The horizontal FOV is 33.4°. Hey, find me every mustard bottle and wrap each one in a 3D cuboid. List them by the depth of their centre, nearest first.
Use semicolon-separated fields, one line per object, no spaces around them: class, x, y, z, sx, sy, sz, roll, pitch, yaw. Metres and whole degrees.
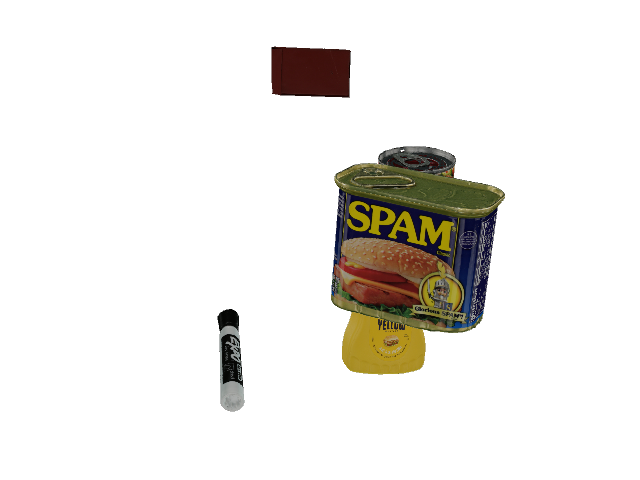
mustard bottle;0.079;0.057;1.235;0.096;0.192;0.058;1;14;-12

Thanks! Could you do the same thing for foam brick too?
foam brick;-0.011;-0.181;1.149;0.078;0.051;0.053;0;11;-13

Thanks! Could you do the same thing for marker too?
marker;-0.075;0.095;0.882;0.020;0.020;0.121;0;31;-7

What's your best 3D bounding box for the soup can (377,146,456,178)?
soup can;0.084;-0.025;0.947;0.068;0.102;0.068;0;23;0

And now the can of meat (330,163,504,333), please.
can of meat;0.057;0.005;0.665;0.102;0.084;0.057;13;22;23
